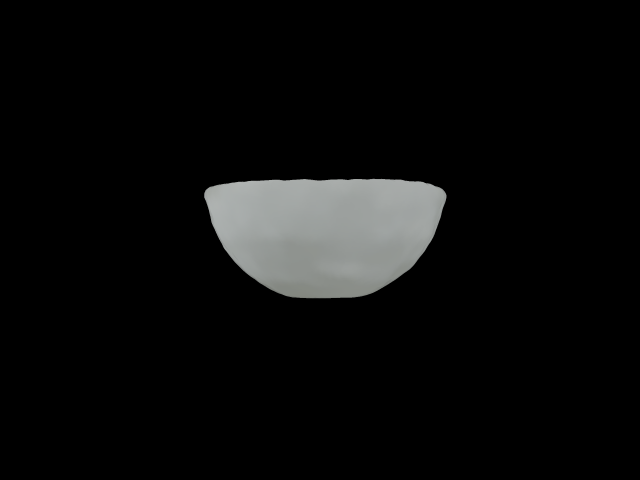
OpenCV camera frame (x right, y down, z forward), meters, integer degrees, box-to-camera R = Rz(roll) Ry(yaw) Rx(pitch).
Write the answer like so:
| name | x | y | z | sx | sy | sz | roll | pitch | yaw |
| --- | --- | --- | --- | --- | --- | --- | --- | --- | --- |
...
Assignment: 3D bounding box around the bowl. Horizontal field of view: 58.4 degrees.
| name | x | y | z | sx | sy | sz | roll | pitch | yaw |
| --- | --- | --- | --- | --- | --- | --- | --- | --- | --- |
| bowl | 0.004 | 0.001 | 0.400 | 0.167 | 0.075 | 0.167 | 0 | 0 | 0 |
